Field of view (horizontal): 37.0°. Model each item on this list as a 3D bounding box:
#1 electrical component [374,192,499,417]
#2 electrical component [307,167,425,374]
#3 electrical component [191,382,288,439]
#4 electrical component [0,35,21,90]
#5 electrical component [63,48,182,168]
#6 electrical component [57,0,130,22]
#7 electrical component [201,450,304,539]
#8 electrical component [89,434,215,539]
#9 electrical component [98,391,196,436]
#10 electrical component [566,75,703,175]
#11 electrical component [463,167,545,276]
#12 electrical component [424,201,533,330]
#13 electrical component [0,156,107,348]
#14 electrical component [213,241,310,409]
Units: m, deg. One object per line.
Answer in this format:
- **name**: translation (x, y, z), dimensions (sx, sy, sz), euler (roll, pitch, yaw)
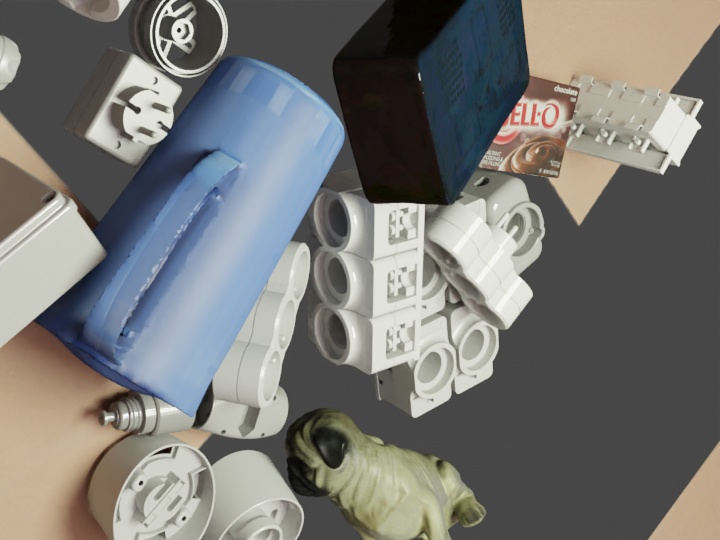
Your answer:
- **electrical component**: translation (0.067, 0.030, 0.986), dimensions (0.105, 0.060, 0.186), euler (-24, 121, -32)
- **electrical component**: translation (0.000, 0.000, 0.897), dimensions (0.062, 0.089, 0.150), euler (-15, 116, -36)
- **electrical component**: translation (-0.097, 0.095, 0.884), dimensions (0.077, 0.043, 0.079), euler (13, 97, -42)
- **electrical component**: translation (-0.246, -0.138, 0.670), dimensions (0.061, 0.035, 0.035), euler (22, 92, -40)
- **electrical component**: translation (-0.153, -0.107, 0.732), dimensions (0.047, 0.077, 0.065), euler (33, 85, -43)
- **electrical component**: translation (-0.172, -0.212, 0.657), dimensions (0.060, 0.108, 0.108), euler (-55, 133, -18)
- **electrical component**: translation (-0.100, 0.215, 0.931), dimensions (0.099, 0.064, 0.099), euler (-23, 134, -26)
- **electrical component**: translation (-0.162, 0.179, 0.847), dimensions (0.099, 0.064, 0.099), euler (-16, 117, -35)
- **electrical component**: translation (-0.164, 0.109, 0.834), dimensions (0.078, 0.040, 0.040), euler (-4, 110, -39)
- **electrical component**: translation (0.254, -0.145, 1.034), dimensions (0.063, 0.121, 0.078), euler (34, 84, -41)
- **electrical component**: translation (0.132, -0.043, 1.013), dimensions (0.054, 0.059, 0.095), euler (-39, 128, -22)
- **electrical component**: translation (0.110, -0.016, 0.924), dimensions (0.073, 0.052, 0.138), euler (-51, 132, -13)
- **electrical component**: translation (-0.236, -0.010, 0.679), dimensions (0.109, 0.109, 0.056), euler (-44, 132, -19)
- **electrical component**: translation (-0.093, 0.036, 0.847), dimensions (0.052, 0.074, 0.138), euler (75, 28, -64)
